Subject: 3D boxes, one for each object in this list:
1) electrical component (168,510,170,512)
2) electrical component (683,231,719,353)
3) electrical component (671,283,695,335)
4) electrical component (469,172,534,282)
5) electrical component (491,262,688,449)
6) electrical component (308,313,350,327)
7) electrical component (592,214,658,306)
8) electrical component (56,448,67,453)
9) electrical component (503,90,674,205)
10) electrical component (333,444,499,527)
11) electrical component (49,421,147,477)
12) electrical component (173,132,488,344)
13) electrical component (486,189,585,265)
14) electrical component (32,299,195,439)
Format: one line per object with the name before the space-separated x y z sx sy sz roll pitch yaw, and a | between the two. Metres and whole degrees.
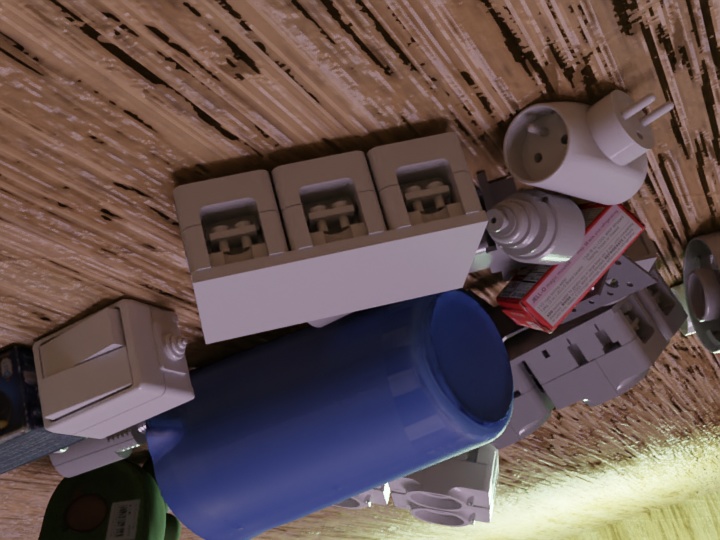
electrical component | -0.175 0.213 1.059 0.078 0.040 0.040 -18 158 5
electrical component | 0.288 0.016 0.822 0.064 0.099 0.099 -8 158 -2
electrical component | 0.310 0.019 0.914 0.077 0.043 0.079 -16 158 0
electrical component | 0.070 -0.021 0.658 0.064 0.042 0.081 -16 158 5
electrical component | 0.163 0.075 0.871 0.186 0.060 0.105 -34 180 38
electrical component | 0.000 0.000 0.659 0.081 0.043 0.043 -26 156 25
electrical component | 0.176 -0.006 0.763 0.066 0.048 0.055 -11 150 -12
electrical component | -0.249 0.117 0.778 0.065 0.044 0.044 -13 159 6
electrical component | 0.131 -0.070 0.578 0.077 0.043 0.079 8 147 -45
electrical component | 0.028 0.179 0.970 0.186 0.060 0.105 7 154 11
electrical component | -0.197 0.128 0.836 0.081 0.043 0.043 -20 158 12
electrical component | -0.018 -0.019 0.575 0.150 0.061 0.089 -12 158 -9
electrical component | 0.091 -0.024 0.583 0.040 0.040 0.078 -29 161 31
electrical component | -0.153 0.060 0.677 0.096 0.061 0.061 -25 157 21
